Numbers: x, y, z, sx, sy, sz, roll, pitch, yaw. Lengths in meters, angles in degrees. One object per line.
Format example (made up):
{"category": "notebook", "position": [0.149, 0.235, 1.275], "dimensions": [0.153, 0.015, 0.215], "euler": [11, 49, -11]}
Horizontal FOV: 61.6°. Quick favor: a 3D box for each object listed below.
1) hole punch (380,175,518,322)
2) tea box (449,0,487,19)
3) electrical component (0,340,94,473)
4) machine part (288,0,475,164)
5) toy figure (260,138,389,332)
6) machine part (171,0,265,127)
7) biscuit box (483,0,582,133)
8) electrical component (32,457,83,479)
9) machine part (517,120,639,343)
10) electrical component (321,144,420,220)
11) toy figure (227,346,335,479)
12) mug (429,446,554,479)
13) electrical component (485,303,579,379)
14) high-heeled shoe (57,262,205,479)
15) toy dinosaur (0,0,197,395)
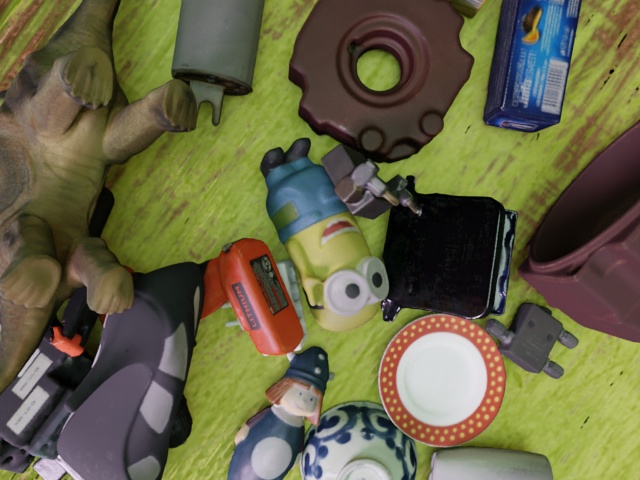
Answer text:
{"category": "hole punch", "position": [0.126, 0.014, 0.515], "dimensions": [0.116, 0.092, 0.142], "euler": [8, 92, 35]}
{"category": "tea box", "position": [0.092, -0.284, 0.495], "dimensions": [0.170, 0.098, 0.068], "euler": [25, 91, -3]}
{"category": "electrical component", "position": [-0.268, 0.135, 0.482], "dimensions": [0.134, 0.058, 0.115], "euler": [26, 71, 28]}
{"category": "machine part", "position": [0.057, -0.166, 0.518], "dimensions": [0.179, 0.056, 0.179], "euler": [0, 90, 0]}
{"category": "toy figure", "position": [0.002, -0.003, 0.507], "dimensions": [0.082, 0.089, 0.180], "euler": [-26, 79, -5]}
{"category": "machine part", "position": [-0.089, -0.228, 0.504], "dimensions": [0.079, 0.079, 0.243], "euler": [9, 90, -1]}
{"category": "biscuit box", "position": [0.208, -0.208, 0.515], "dimensions": [0.059, 0.063, 0.202], "euler": [10, 92, -2]}
{"category": "electrical component", "position": [-0.238, 0.195, 0.526], "dimensions": [0.119, 0.048, 0.075], "euler": [-41, 90, -2]}
{"category": "machine part", "position": [0.272, -0.022, 0.450], "dimensions": [0.087, 0.201, 0.201], "euler": [39, 91, 1]}
{"category": "electrical component", "position": [0.045, -0.050, 0.478], "dimensions": [0.045, 0.102, 0.078], "euler": [-34, 66, 21]}
{"category": "toy figure", "position": [-0.034, 0.177, 0.525], "dimensions": [0.064, 0.058, 0.154], "euler": [30, 89, -40]}
{"category": "mug", "position": [0.158, 0.251, 0.521], "dimensions": [0.107, 0.081, 0.109], "euler": [10, 95, 11]}
{"category": "electrical component", "position": [0.211, 0.095, 0.534], "dimensions": [0.094, 0.021, 0.063], "euler": [34, 76, -7]}
{"category": "high-heeled shoe", "position": [-0.147, 0.132, 0.465], "dimensions": [0.086, 0.248, 0.145], "euler": [24, 48, 13]}
{"category": "toy dinosaur", "position": [-0.206, -0.088, 0.431], "dimensions": [0.199, 0.105, 0.471], "euler": [-2, 67, 35]}
